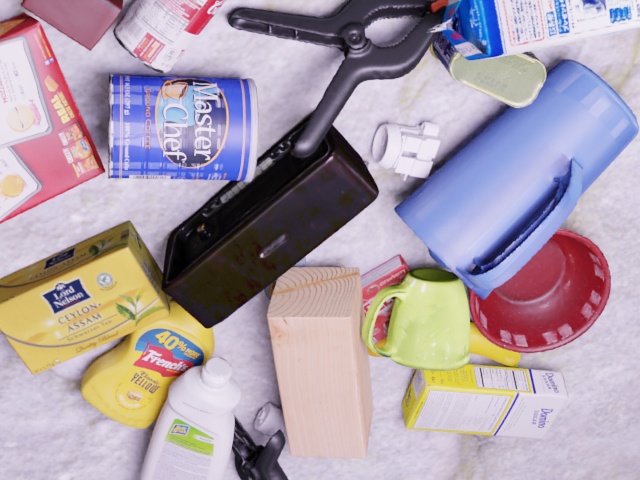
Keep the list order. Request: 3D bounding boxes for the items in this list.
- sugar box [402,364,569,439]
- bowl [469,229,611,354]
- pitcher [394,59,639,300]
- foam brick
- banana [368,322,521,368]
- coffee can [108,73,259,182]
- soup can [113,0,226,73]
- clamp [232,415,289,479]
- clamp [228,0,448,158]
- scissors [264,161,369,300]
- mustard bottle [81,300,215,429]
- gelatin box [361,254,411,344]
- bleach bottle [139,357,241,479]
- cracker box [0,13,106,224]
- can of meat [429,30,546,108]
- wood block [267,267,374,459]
[{"bbox_3d":[0.195,0.191,1.271,0.176,0.048,0.093,5,137,-12],"label":"sugar box"},{"bbox_3d":[0.241,0.047,1.204,0.162,0.055,0.162,-3,118,-5],"label":"bowl"},{"bbox_3d":[0.206,-0.061,1.083,0.243,0.145,0.149,-45,71,8],"label":"pitcher"},{"bbox_3d":[-0.231,-0.225,1.005,0.078,0.053,0.051,33,110,-20],"label":"foam brick"},{"bbox_3d":[0.156,0.123,1.246,0.197,0.037,0.070,11,116,-12],"label":"banana"},{"bbox_3d":[-0.136,-0.109,1.044,0.140,0.103,0.103,0,118,-11],"label":"coffee can"},{"bbox_3d":[-0.140,-0.217,1.011,0.068,0.068,0.102,35,109,-22],"label":"soup can"},{"bbox_3d":[-0.082,0.257,1.274,0.039,0.120,0.171,-34,140,-29],"label":"clamp"},{"bbox_3d":[0.024,-0.195,1.037,0.210,0.036,0.164,-31,78,-8],"label":"clamp"},{"bbox_3d":[-0.008,0.001,1.173,0.202,0.016,0.096,-32,119,11],"label":"scissors"},{"bbox_3d":[-0.175,0.124,1.195,0.096,0.058,0.192,36,108,-25],"label":"mustard bottle"},{"bbox_3d":[0.073,0.069,1.211,0.089,0.030,0.073,-31,117,9],"label":"gelatin box"},{"bbox_3d":[-0.137,0.224,1.210,0.102,0.068,0.251,17,131,-8],"label":"bleach bottle"},{"bbox_3d":[-0.336,-0.096,1.013,0.213,0.072,0.164,-28,119,-16],"label":"cracker box"},{"bbox_3d":[0.167,-0.180,1.058,0.102,0.084,0.057,20,113,-17],"label":"can of meat"},{"bbox_3d":[0.004,0.138,1.186,0.091,0.090,0.206,0,125,11],"label":"wood block"}]
